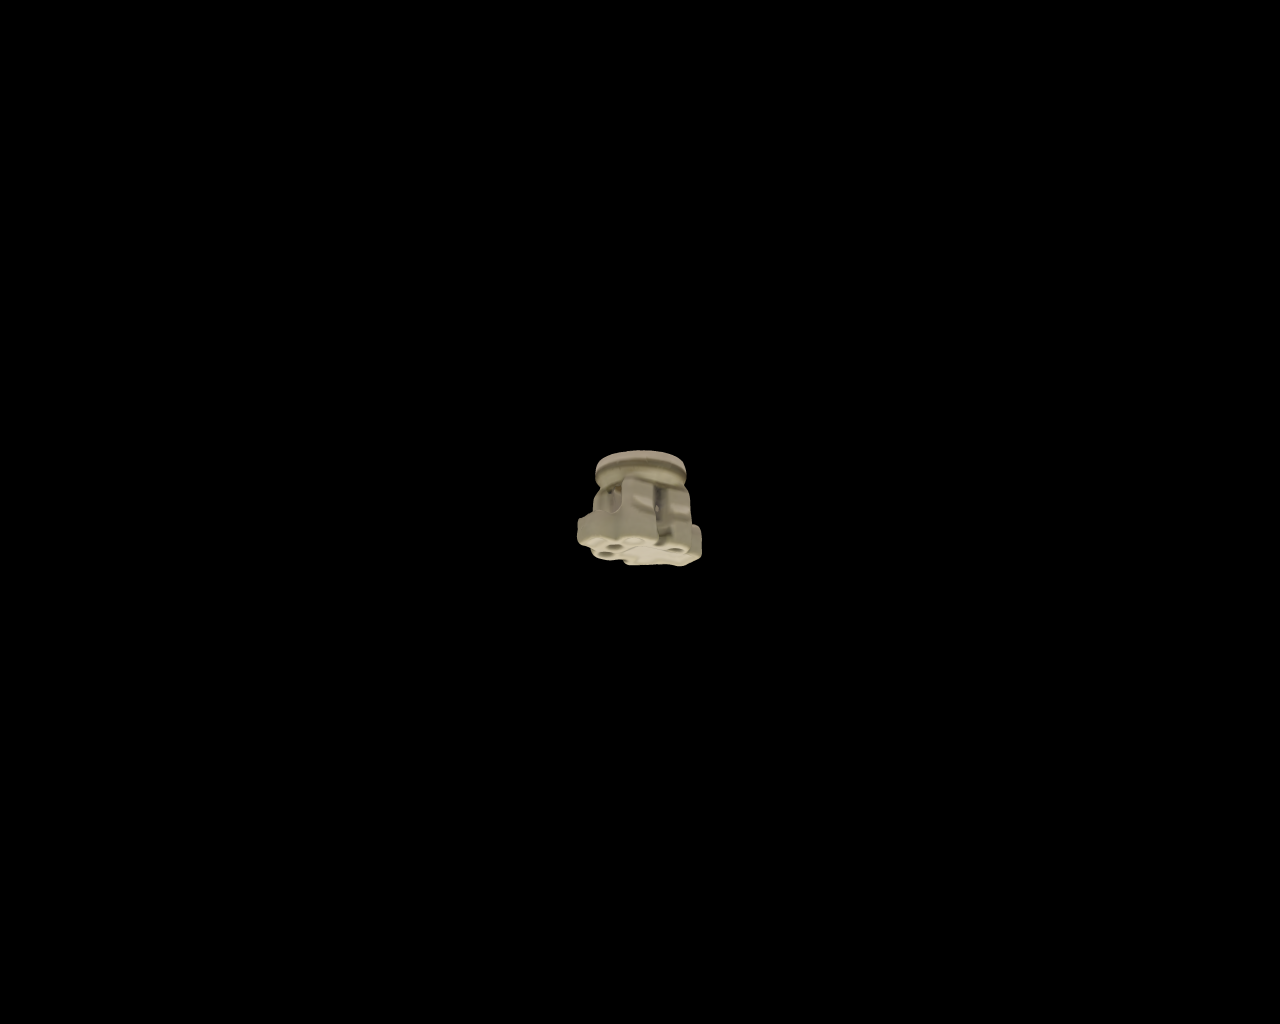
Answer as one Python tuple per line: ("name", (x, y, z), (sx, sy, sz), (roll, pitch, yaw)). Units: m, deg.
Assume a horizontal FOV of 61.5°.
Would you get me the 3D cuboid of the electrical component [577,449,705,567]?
("electrical component", (0.001, -0.003, 0.650), (0.078, 0.057, 0.058), (12, -23, -31))
